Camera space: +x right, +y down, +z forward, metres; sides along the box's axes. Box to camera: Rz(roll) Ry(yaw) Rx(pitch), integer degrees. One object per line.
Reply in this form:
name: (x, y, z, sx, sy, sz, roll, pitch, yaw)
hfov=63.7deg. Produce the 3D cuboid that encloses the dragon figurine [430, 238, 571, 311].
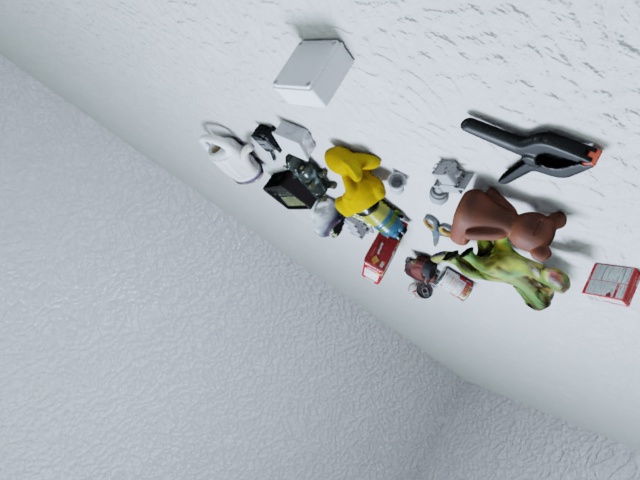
dragon figurine: (0.423, 0.087, 1.201, 0.243, 0.123, 0.407, 45, 167, -1)

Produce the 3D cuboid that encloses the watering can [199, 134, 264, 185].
watering can: (-0.271, -0.268, 1.713, 0.350, 0.105, 0.221, 20, 163, 46)

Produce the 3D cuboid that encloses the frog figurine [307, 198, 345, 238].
frog figurine: (0.005, -0.087, 1.724, 0.161, 0.124, 0.134, 37, 137, 22)
